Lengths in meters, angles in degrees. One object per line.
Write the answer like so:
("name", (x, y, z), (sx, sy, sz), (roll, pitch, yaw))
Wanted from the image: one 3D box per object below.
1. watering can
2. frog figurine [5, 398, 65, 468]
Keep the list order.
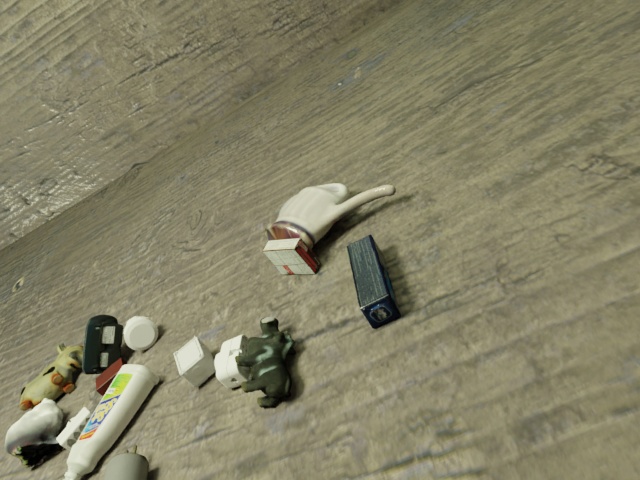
("watering can", (0.004, -0.062, 1.241), (0.347, 0.102, 0.228), (1, 44, 48))
("frog figurine", (-0.659, 0.427, 1.204), (0.136, 0.121, 0.163), (-49, 39, 16))
